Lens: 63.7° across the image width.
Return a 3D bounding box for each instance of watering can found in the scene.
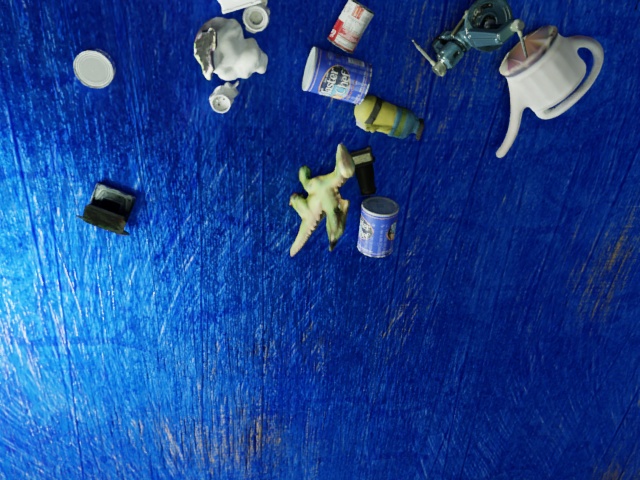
[{"bbox_3d":[0.529,-0.376,1.276,0.222,0.106,0.344,38,110,-24],"label":"watering can"}]

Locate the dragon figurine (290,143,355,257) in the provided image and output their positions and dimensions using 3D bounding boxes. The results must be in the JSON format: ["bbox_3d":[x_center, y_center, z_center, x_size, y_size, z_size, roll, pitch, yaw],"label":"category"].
[{"bbox_3d":[0.004,-0.067,1.328,0.122,0.248,0.402,8,118,-17],"label":"dragon figurine"}]

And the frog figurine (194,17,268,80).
[{"bbox_3d":[-0.199,-0.434,1.176,0.161,0.124,0.135,-17,121,-40],"label":"frog figurine"}]
